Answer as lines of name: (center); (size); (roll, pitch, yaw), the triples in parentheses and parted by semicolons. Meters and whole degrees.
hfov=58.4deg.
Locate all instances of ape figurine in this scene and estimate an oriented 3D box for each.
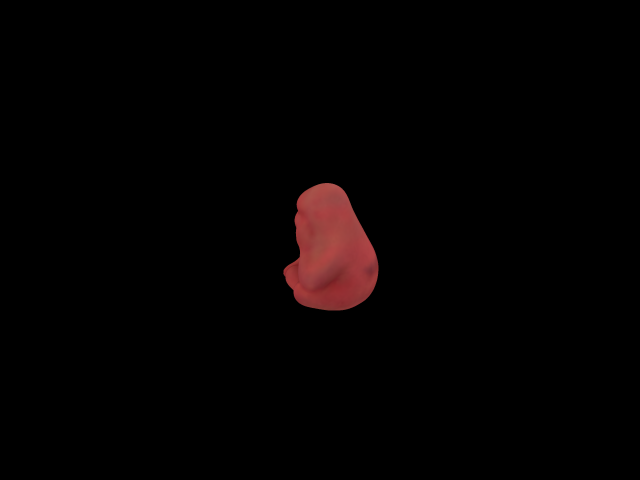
ape figurine: (0.004, 0.001, 0.400); (0.076, 0.092, 0.078); (11, 36, 16)
